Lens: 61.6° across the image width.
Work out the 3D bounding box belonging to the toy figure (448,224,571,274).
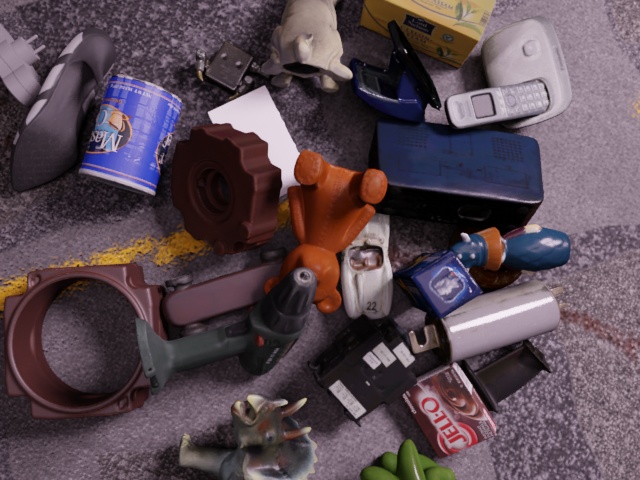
[{"bbox_3d":[0.244,0.014,0.706,0.155,0.057,0.064,-1,81,3],"label":"toy figure"}]

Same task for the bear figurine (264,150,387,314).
[{"bbox_3d":[-0.001,-0.002,0.691,0.120,0.132,0.195,19,88,-2],"label":"bear figurine"}]

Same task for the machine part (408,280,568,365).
[{"bbox_3d":[0.236,0.112,0.739,0.243,0.079,0.079,-14,87,-14],"label":"machine part"}]

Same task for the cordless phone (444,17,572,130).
[{"bbox_3d":[0.245,-0.224,0.750,0.184,0.089,0.146,-13,87,-16],"label":"cordless phone"}]

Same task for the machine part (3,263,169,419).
[{"bbox_3d":[-0.316,0.134,0.736,0.202,0.087,0.201,-3,87,0],"label":"machine part"}]

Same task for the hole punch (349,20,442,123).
[{"bbox_3d":[0.104,-0.221,0.748,0.092,0.142,0.115,-35,122,21],"label":"hole punch"}]

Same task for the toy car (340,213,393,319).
[{"bbox_3d":[0.064,0.013,0.766,0.074,0.056,0.201,-2,87,-1],"label":"toy car"}]

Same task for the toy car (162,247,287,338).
[{"bbox_3d":[-0.120,0.072,0.758,0.202,0.053,0.089,-18,91,-10],"label":"toy car"}]

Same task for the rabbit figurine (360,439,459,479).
[{"bbox_3d":[0.136,0.335,0.689,0.121,0.170,0.159,-35,88,-4],"label":"rabbit figurine"}]

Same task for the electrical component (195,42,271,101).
[{"bbox_3d":[-0.132,-0.246,0.785,0.102,0.045,0.078,35,88,1],"label":"electrical component"}]

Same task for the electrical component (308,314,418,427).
[{"bbox_3d":[0.067,0.172,0.735,0.134,0.058,0.114,-37,117,-3],"label":"electrical component"}]

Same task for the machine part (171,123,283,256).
[{"bbox_3d":[-0.130,-0.068,0.719,0.180,0.056,0.179,13,111,35],"label":"machine part"}]

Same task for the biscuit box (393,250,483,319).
[{"bbox_3d":[0.142,0.054,0.692,0.059,0.202,0.063,-34,87,-1],"label":"biscuit box"}]

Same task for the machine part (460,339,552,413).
[{"bbox_3d":[0.254,0.193,0.764,0.139,0.039,0.084,-31,83,9],"label":"machine part"}]

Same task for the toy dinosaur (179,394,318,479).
[{"bbox_3d":[-0.095,0.380,0.713,0.192,0.131,0.404,-1,95,-7],"label":"toy dinosaur"}]

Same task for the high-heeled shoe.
[{"bbox_3d":[-0.381,-0.193,0.775,0.249,0.086,0.145,-42,52,14],"label":"high-heeled shoe"}]

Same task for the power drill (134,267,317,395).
[{"bbox_3d":[-0.117,0.112,0.663,0.207,0.231,0.086,-16,62,-21],"label":"power drill"}]

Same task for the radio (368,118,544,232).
[{"bbox_3d":[0.183,-0.090,0.741,0.230,0.073,0.131,7,55,0],"label":"radio"}]

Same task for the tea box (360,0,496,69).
[{"bbox_3d":[0.150,-0.324,0.771,0.170,0.098,0.068,24,85,2],"label":"tea box"}]

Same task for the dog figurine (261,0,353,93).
[{"bbox_3d":[-0.012,-0.315,0.734,0.121,0.172,0.190,5,93,-12],"label":"dog figurine"}]
